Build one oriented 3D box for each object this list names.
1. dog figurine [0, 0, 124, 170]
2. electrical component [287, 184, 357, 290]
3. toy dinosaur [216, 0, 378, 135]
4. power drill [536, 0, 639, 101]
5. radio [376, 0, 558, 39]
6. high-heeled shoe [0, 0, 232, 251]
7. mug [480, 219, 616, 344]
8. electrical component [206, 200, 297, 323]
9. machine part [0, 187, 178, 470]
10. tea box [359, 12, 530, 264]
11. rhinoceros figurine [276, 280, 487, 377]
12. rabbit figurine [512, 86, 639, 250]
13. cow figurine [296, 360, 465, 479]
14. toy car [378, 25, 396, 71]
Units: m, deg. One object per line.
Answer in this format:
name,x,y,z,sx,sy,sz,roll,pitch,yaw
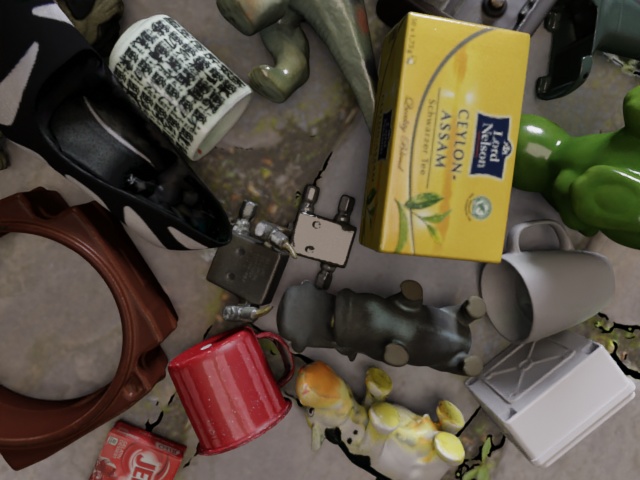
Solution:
dog figurine,-0.247,-0.149,0.402,0.190,0.172,0.121,-43,108,7
electrical component,-0.001,-0.002,0.507,0.063,0.021,0.094,15,95,-6
toy dinosaur,-0.049,-0.255,0.436,0.404,0.131,0.192,41,79,-17
power drill,0.314,-0.156,0.492,0.207,0.086,0.231,4,93,-2
radio,0.165,-0.266,0.470,0.131,0.073,0.229,35,92,-6
high-heeled shoe,-0.147,-0.076,0.400,0.145,0.248,0.086,21,61,14
mug,0.216,0.034,0.506,0.107,0.081,0.109,-9,90,-16
electrical component,-0.061,0.024,0.481,0.078,0.045,0.102,29,96,12
machine part,-0.244,0.073,0.461,0.201,0.087,0.201,-30,98,0
tea box,0.091,-0.071,0.409,0.098,0.068,0.169,4,93,-10
rhinoceros figurine,0.057,0.076,0.481,0.190,0.112,0.073,12,78,-18
rabbit figurine,0.231,-0.068,0.468,0.159,0.170,0.121,20,97,-48
cow figurine,0.044,0.176,0.505,0.167,0.068,0.098,26,120,-6
toy car,0.090,-0.090,0.480,0.056,0.073,0.201,-15,97,-4
